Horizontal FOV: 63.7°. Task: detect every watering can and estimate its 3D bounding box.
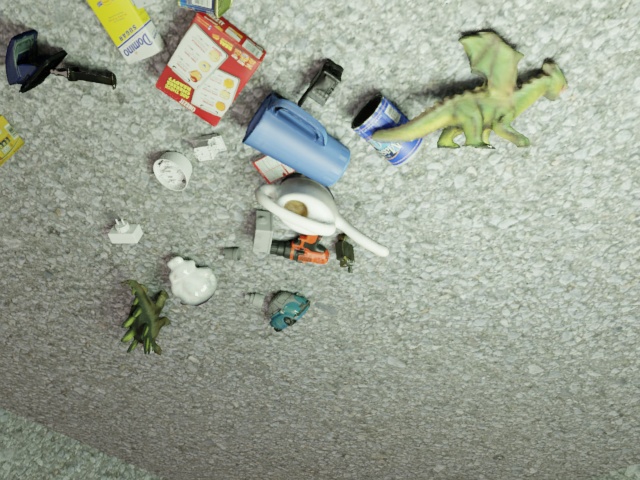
[{"bbox_3d":[0.004,-0.065,1.282,0.347,0.228,0.102,23,113,-10],"label":"watering can"}]

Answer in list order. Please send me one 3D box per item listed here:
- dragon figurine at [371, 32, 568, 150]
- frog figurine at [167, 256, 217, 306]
[{"bbox_3d":[0.321,-0.309,1.082,0.410,0.123,0.241,3,100,-2],"label":"dragon figurine"},{"bbox_3d":[-0.395,0.119,1.584,0.138,0.124,0.156,-24,119,-13],"label":"frog figurine"}]
